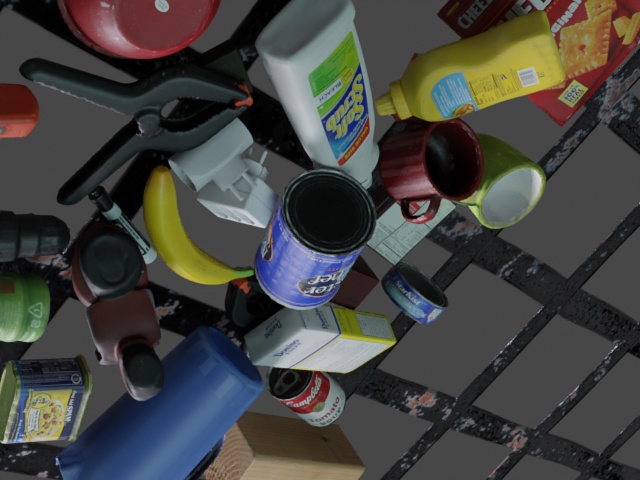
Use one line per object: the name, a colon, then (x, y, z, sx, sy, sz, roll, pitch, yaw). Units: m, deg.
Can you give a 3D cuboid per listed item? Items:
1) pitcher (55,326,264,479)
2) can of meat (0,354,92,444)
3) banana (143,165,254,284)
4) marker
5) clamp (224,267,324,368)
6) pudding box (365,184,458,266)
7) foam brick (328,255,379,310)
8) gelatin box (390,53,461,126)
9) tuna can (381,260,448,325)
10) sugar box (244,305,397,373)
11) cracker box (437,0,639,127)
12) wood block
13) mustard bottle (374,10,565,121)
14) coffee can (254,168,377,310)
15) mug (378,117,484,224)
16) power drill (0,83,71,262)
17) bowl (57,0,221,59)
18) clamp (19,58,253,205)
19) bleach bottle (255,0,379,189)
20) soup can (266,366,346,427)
pitcher: (-0.178, 0.223, 1.258, 0.243, 0.145, 0.149, -45, 180, 5)
can of meat: (-0.307, 0.177, 1.177, 0.083, 0.057, 0.102, 1, 126, -33)
banana: (-0.145, -0.004, 1.137, 0.069, 0.037, 0.197, -38, 137, -1)
marker: (-0.204, -0.016, 1.099, 0.020, 0.020, 0.121, -34, 139, -3)
clamp: (-0.072, 0.091, 1.273, 0.120, 0.039, 0.171, -44, 140, 2)
pudding box: (0.097, -0.032, 1.275, 0.113, 0.039, 0.090, -43, 139, 10)
foam brick: (0.021, 0.042, 1.280, 0.078, 0.051, 0.053, 25, 112, -45)
gelatin box: (0.127, -0.162, 1.182, 0.089, 0.030, 0.073, 6, 124, -37)
tuna can: (0.119, 0.066, 1.342, 0.086, 0.086, 0.034, 22, 115, -44)
sugar box: (0.002, 0.119, 1.284, 0.093, 0.048, 0.175, -36, 148, 29)
cracker box: (0.255, -0.242, 1.164, 0.164, 0.072, 0.213, -48, 136, 13)
wood block: (-0.051, 0.299, 1.436, 0.205, 0.091, 0.090, 17, 116, -42)
mustard bottle: (0.148, -0.166, 1.090, 0.192, 0.058, 0.096, -18, 153, 14)
coffee can: (-0.008, 0.001, 1.150, 0.102, 0.103, 0.140, -15, 159, -23)
mug: (0.116, -0.073, 1.169, 0.093, 0.082, 0.117, 20, 73, -35)
power drill: (-0.304, -0.051, 0.960, 0.184, 0.057, 0.188, -3, 133, -30)
bowl: (-0.145, -0.217, 0.929, 0.162, 0.055, 0.162, -18, 135, -19)
clamp: (-0.169, -0.109, 1.011, 0.209, 0.036, 0.165, -8, 135, -15)
bleach bottle: (0.017, -0.138, 1.104, 0.102, 0.068, 0.250, -46, 145, -13)
soup can: (-0.017, 0.194, 1.381, 0.068, 0.069, 0.102, -39, 139, 3)
